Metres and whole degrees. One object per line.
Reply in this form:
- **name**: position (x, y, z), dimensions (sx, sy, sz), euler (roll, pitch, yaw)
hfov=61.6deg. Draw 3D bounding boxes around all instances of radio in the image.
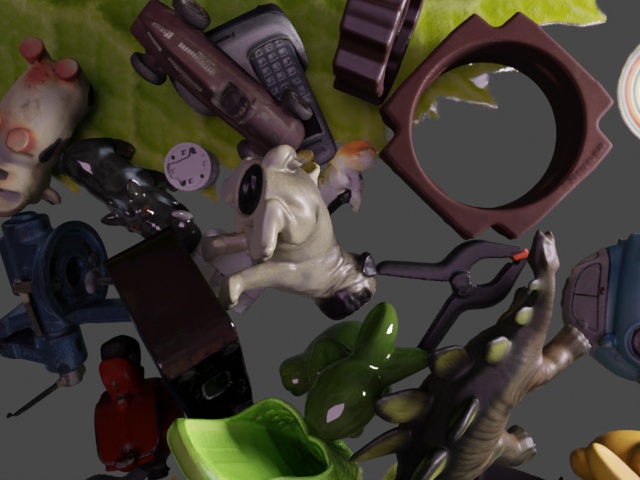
- **radio**: position (-0.130, 0.106, 0.539), dimensions (0.073, 0.229, 0.131), euler (-30, 60, -19)

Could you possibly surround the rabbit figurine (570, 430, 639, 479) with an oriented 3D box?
- **rabbit figurine**: position (0.338, 0.260, 0.541), dimensions (0.162, 0.173, 0.121), euler (20, 100, 0)

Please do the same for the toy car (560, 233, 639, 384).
- **toy car**: position (0.311, 0.067, 0.568), dimensions (0.103, 0.109, 0.161), euler (3, 85, 24)

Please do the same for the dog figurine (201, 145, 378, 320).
- **dog figurine**: position (-0.003, -0.003, 0.554), dimensions (0.172, 0.190, 0.121), euler (-54, 42, 36)

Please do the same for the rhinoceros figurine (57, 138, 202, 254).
- **rhinoceros figurine**: position (-0.210, -0.050, 0.611), dimensions (0.190, 0.112, 0.073), euler (39, 95, 10)

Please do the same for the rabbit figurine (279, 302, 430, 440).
- **rabbit figurine**: position (0.041, 0.150, 0.566), dimensions (0.159, 0.170, 0.121), euler (-39, 89, 8)

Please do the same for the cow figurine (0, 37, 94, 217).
- **cow figurine**: position (-0.334, -0.117, 0.626), dimensions (0.085, 0.127, 0.195), euler (25, 82, 3)

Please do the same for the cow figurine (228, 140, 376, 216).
- **cow figurine**: position (-0.009, -0.048, 0.606), dimensions (0.167, 0.068, 0.098), euler (-17, 121, 10)

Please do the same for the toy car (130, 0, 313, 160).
- **toy car**: position (-0.098, -0.154, 0.546), dimensions (0.202, 0.053, 0.089), euler (38, 115, -25)

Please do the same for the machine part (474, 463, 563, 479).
- **machine part**: position (0.210, 0.292, 0.620), dimensions (0.139, 0.039, 0.084), euler (3, 85, 18)

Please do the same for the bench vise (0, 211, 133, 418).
- **bench vise**: position (-0.268, 0.073, 0.623), dimensions (0.241, 0.129, 0.223), euler (-4, 96, 11)

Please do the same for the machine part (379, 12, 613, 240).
- **machine part**: position (0.180, -0.116, 0.577), dimensions (0.201, 0.087, 0.201), euler (44, 95, 1)

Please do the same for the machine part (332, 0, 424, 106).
- **machine part**: position (0.065, -0.226, 0.542), dimensions (0.056, 0.179, 0.179), euler (22, 96, 6)

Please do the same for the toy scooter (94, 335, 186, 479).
- **toy scooter**: position (-0.194, 0.203, 0.582), dimensions (0.075, 0.135, 0.183), euler (-16, 134, -6)

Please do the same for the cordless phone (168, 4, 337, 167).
- **cordless phone**: position (-0.070, -0.154, 0.611), dimensions (0.147, 0.089, 0.184), euler (-23, 109, 7)

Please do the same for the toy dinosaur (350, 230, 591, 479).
- **toy dinosaur**: position (0.129, 0.197, 0.546), dimensions (0.105, 0.198, 0.470), euler (42, 130, 43)
